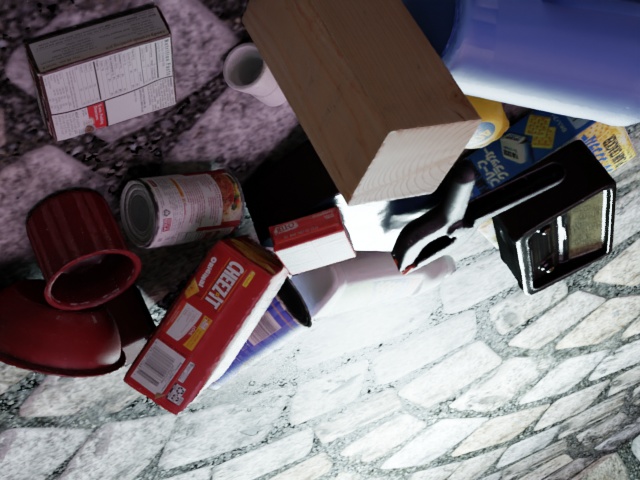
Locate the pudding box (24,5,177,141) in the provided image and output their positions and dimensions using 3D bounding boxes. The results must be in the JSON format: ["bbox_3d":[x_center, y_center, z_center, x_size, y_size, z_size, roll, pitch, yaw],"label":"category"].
[{"bbox_3d":[-0.174,-0.133,0.862,0.113,0.039,0.090,-22,152,-17],"label":"pudding box"}]

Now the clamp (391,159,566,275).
[{"bbox_3d":[0.141,-0.026,1.133,0.164,0.036,0.210,3,147,-47],"label":"clamp"}]

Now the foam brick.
[{"bbox_3d":[-0.212,0.089,1.165,0.051,0.078,0.053,-28,155,-3],"label":"foam brick"}]

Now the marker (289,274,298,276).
[{"bbox_3d":[-0.012,0.003,1.265,0.020,0.020,0.121,-8,146,-35],"label":"marker"}]

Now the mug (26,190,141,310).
[{"bbox_3d":[-0.228,0.013,1.015,0.093,0.081,0.117,-19,151,-19],"label":"mug"}]

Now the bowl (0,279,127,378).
[{"bbox_3d":[-0.265,0.080,1.059,0.161,0.162,0.055,5,106,-47],"label":"bowl"}]

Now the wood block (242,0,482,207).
[{"bbox_3d":[0.027,-0.138,0.856,0.090,0.206,0.090,-10,148,-32],"label":"wood block"}]

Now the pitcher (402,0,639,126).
[{"bbox_3d":[0.190,-0.182,0.916,0.242,0.145,0.149,2,103,-31],"label":"pitcher"}]

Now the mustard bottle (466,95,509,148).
[{"bbox_3d":[0.136,-0.129,1.123,0.191,0.058,0.096,0,166,-44],"label":"mustard bottle"}]

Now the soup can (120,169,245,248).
[{"bbox_3d":[-0.133,-0.031,1.035,0.102,0.068,0.069,-10,148,-39],"label":"soup can"}]

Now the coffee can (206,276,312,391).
[{"bbox_3d":[-0.095,0.098,1.260,0.140,0.103,0.102,-34,152,11],"label":"coffee can"}]

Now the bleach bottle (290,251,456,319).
[{"bbox_3d":[0.083,0.042,1.376,0.250,0.068,0.103,-7,148,-39],"label":"bleach bottle"}]

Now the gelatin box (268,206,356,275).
[{"bbox_3d":[-0.007,0.001,1.080,0.073,0.030,0.089,-17,159,5],"label":"gelatin box"}]

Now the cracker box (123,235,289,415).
[{"bbox_3d":[-0.106,0.080,1.091,0.164,0.072,0.213,-56,177,3],"label":"cracker box"}]
